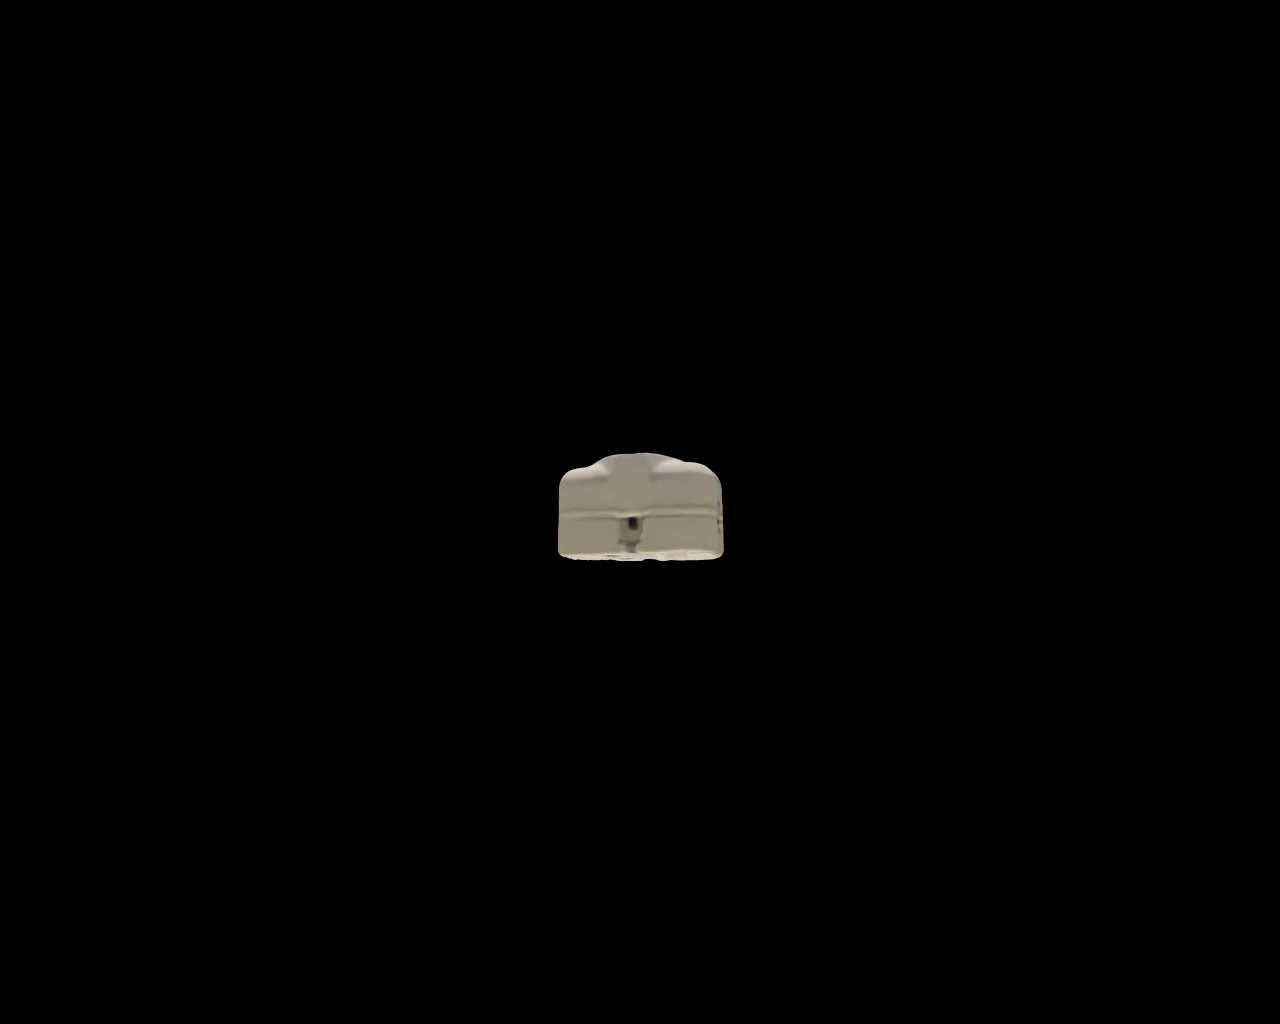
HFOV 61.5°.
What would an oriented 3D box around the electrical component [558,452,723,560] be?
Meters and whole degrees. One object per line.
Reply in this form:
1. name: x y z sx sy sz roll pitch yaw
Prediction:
1. electrical component: 0.001 -0.003 0.650 0.095 0.059 0.053 -2 -7 14
